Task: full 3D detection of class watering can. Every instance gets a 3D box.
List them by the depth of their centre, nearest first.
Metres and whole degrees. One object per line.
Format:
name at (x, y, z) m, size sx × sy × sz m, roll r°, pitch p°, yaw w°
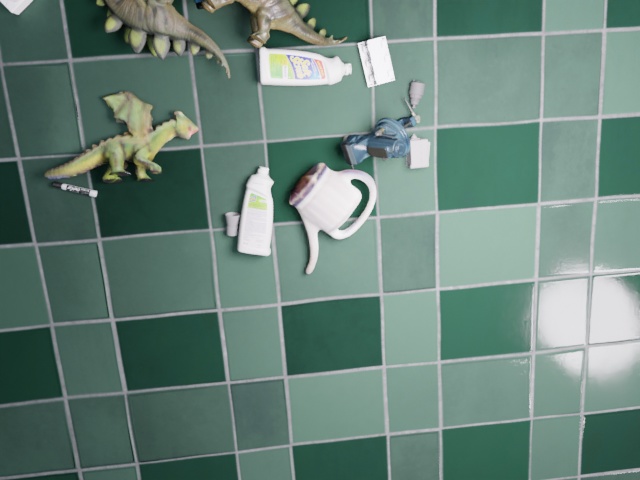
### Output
watering can at (0.005, -0.075, 1.485) m, size 0.223 × 0.105 × 0.345 m, roll 38°, pitch 103°, yaw -12°

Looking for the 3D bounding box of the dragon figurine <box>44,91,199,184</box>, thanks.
dragon figurine at (-0.543, -0.283, 1.408) m, size 0.410 × 0.122 × 0.244 m, roll -1°, pitch 86°, yaw -7°
